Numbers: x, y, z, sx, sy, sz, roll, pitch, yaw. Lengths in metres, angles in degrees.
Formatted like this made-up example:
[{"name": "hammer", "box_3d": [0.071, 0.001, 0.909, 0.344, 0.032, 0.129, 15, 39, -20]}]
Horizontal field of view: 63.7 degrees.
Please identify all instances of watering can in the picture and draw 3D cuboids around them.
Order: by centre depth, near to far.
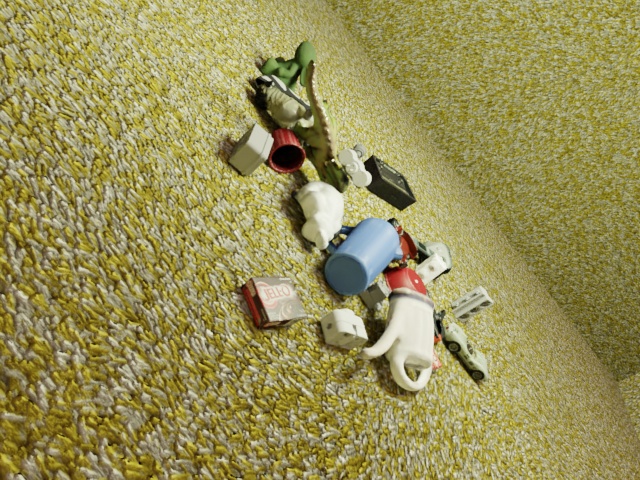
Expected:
[{"name": "watering can", "box_3d": [0.186, 0.211, 1.158, 0.342, 0.103, 0.229, 40, 49, -49]}]

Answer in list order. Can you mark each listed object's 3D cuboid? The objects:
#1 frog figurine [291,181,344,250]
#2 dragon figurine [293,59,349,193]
[{"name": "frog figurine", "box_3d": [0.004, -0.062, 1.227, 0.135, 0.122, 0.163, 61, 6, -33]}, {"name": "dragon figurine", "box_3d": [0.023, -0.228, 1.310, 0.247, 0.123, 0.401, 60, -13, 30]}]
